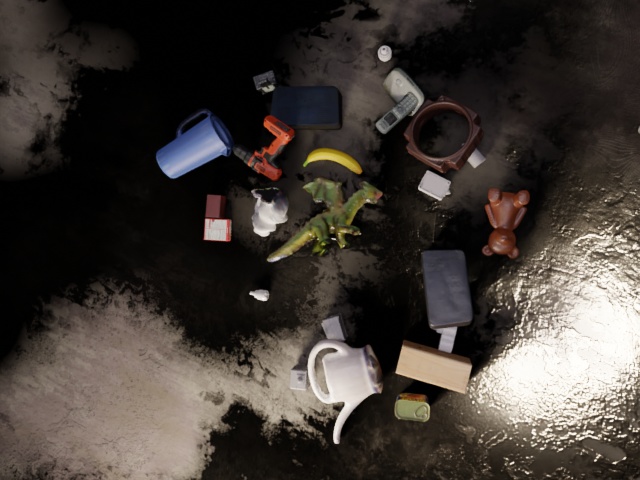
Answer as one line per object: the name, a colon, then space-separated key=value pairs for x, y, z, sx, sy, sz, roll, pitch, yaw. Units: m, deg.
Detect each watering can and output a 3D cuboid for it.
watering can: x=0.091 y=0.461 z=1.607 sx=0.224 sy=0.105 sz=0.345 roll=-15 pitch=100 yaw=7

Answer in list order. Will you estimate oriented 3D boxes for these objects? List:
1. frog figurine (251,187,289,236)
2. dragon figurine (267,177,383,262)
frog figurine: x=-0.162 y=-0.086 z=1.683 sx=0.138 sy=0.124 sz=0.156 roll=21 pitch=128 yaw=32
dragon figurine: x=0.005 y=-0.083 z=1.658 sx=0.409 sy=0.120 sz=0.247 roll=-13 pitch=69 yaw=9
